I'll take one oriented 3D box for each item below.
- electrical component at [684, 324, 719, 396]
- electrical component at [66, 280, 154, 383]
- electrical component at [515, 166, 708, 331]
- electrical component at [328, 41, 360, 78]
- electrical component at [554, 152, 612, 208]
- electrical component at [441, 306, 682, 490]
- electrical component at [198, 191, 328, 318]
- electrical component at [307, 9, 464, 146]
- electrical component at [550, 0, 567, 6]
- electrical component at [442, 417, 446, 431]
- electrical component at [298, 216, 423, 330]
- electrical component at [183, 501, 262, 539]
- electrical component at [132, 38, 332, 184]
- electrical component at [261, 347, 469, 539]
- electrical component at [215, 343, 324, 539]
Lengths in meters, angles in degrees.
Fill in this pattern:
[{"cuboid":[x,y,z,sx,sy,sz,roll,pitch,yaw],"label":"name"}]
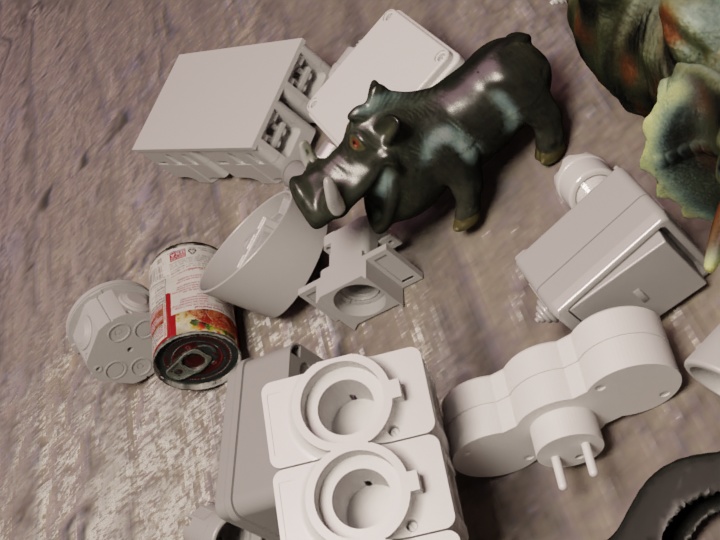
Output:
[{"cuboid":[0.199,0.032,0.540,0.044,0.044,0.065,23,76,51],"label":"electrical component"},{"cuboid":[-0.202,0.053,0.904,0.080,0.080,0.051,-50,44,6],"label":"electrical component"},{"cuboid":[0.139,0.003,0.604,0.096,0.062,0.061,-44,40,14],"label":"electrical component"},{"cuboid":[0.003,-0.174,0.893,0.061,0.035,0.035,-53,39,-1],"label":"electrical component"},{"cuboid":[0.143,-0.046,0.652,0.035,0.035,0.061,-44,29,13],"label":"electrical component"},{"cuboid":[0.110,0.082,0.584,0.138,0.052,0.073,-31,47,27],"label":"electrical component"},{"cuboid":[-0.071,-0.013,0.817,0.099,0.064,0.099,-50,23,30],"label":"electrical component"},{"cuboid":[0.028,-0.128,0.817,0.108,0.056,0.108,-48,39,8],"label":"electrical component"},{"cuboid":[0.162,-0.222,0.737,0.096,0.061,0.061,-44,47,14],"label":"electrical component"},{"cuboid":[0.007,0.136,0.636,0.063,0.078,0.121,2,64,29],"label":"electrical component"},{"cuboid":[0.000,0.000,0.766,0.081,0.042,0.063,-27,43,29],"label":"electrical component"},{"cuboid":[-0.095,0.180,0.735,0.046,0.040,0.040,5,67,53],"label":"electrical component"},{"cuboid":[-0.111,-0.138,0.962,0.186,0.060,0.105,6,68,48],"label":"electrical component"},{"cuboid":[0.006,0.125,0.563,0.089,0.061,0.150,-15,61,7],"label":"electrical component"},{"cuboid":[-0.046,0.115,0.701,0.057,0.078,0.113,-23,49,30],"label":"electrical component"}]
